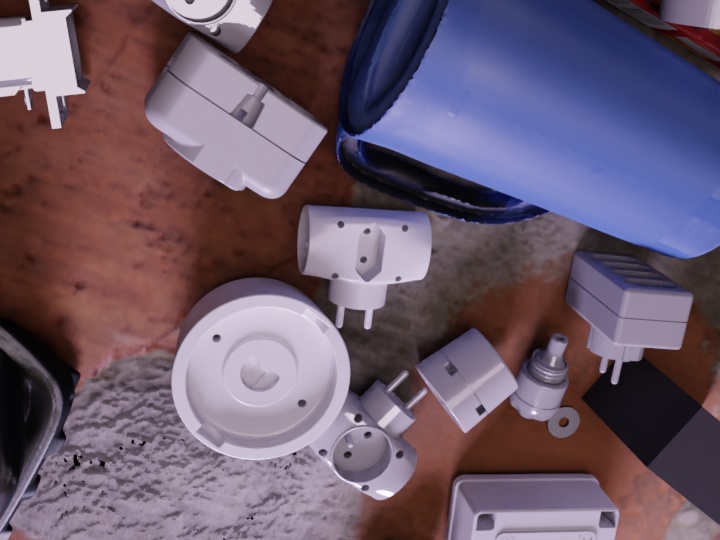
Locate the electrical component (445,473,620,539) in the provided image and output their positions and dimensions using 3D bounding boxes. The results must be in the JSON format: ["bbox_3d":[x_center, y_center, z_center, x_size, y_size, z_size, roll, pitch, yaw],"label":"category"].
[{"bbox_3d":[0.118,0.203,0.763,0.109,0.056,0.108,2,107,-13],"label":"electrical component"}]

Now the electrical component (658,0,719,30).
[{"bbox_3d":[0.233,-0.135,0.602,0.138,0.052,0.073,2,109,-13],"label":"electrical component"}]

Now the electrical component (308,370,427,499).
[{"bbox_3d":[0.010,0.100,0.713,0.079,0.044,0.077,-45,111,4],"label":"electrical component"}]

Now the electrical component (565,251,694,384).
[{"bbox_3d":[0.171,0.036,0.706,0.047,0.083,0.075,5,107,-14],"label":"electrical component"}]

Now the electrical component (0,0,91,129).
[{"bbox_3d":[-0.187,-0.121,0.601,0.064,0.042,0.081,-8,108,-6],"label":"electrical component"}]

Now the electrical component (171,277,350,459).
[{"bbox_3d":[-0.065,0.057,0.674,0.108,0.060,0.108,-4,108,-11],"label":"electrical component"}]

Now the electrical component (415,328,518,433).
[{"bbox_3d":[0.072,0.072,0.712,0.047,0.055,0.055,-37,111,-3],"label":"electrical component"}]

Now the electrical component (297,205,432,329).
[{"bbox_3d":[0.000,0.000,0.679,0.077,0.043,0.079,3,108,-13],"label":"electrical component"}]

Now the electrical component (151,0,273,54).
[{"bbox_3d":[-0.082,-0.176,0.603,0.077,0.044,0.079,31,99,-19],"label":"electrical component"}]

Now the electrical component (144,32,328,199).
[{"bbox_3d":[-0.075,-0.086,0.628,0.095,0.053,0.059,33,98,-20],"label":"electrical component"}]

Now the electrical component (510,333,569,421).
[{"bbox_3d":[0.125,0.070,0.728,0.035,0.035,0.061,8,121,-14],"label":"electrical component"}]
